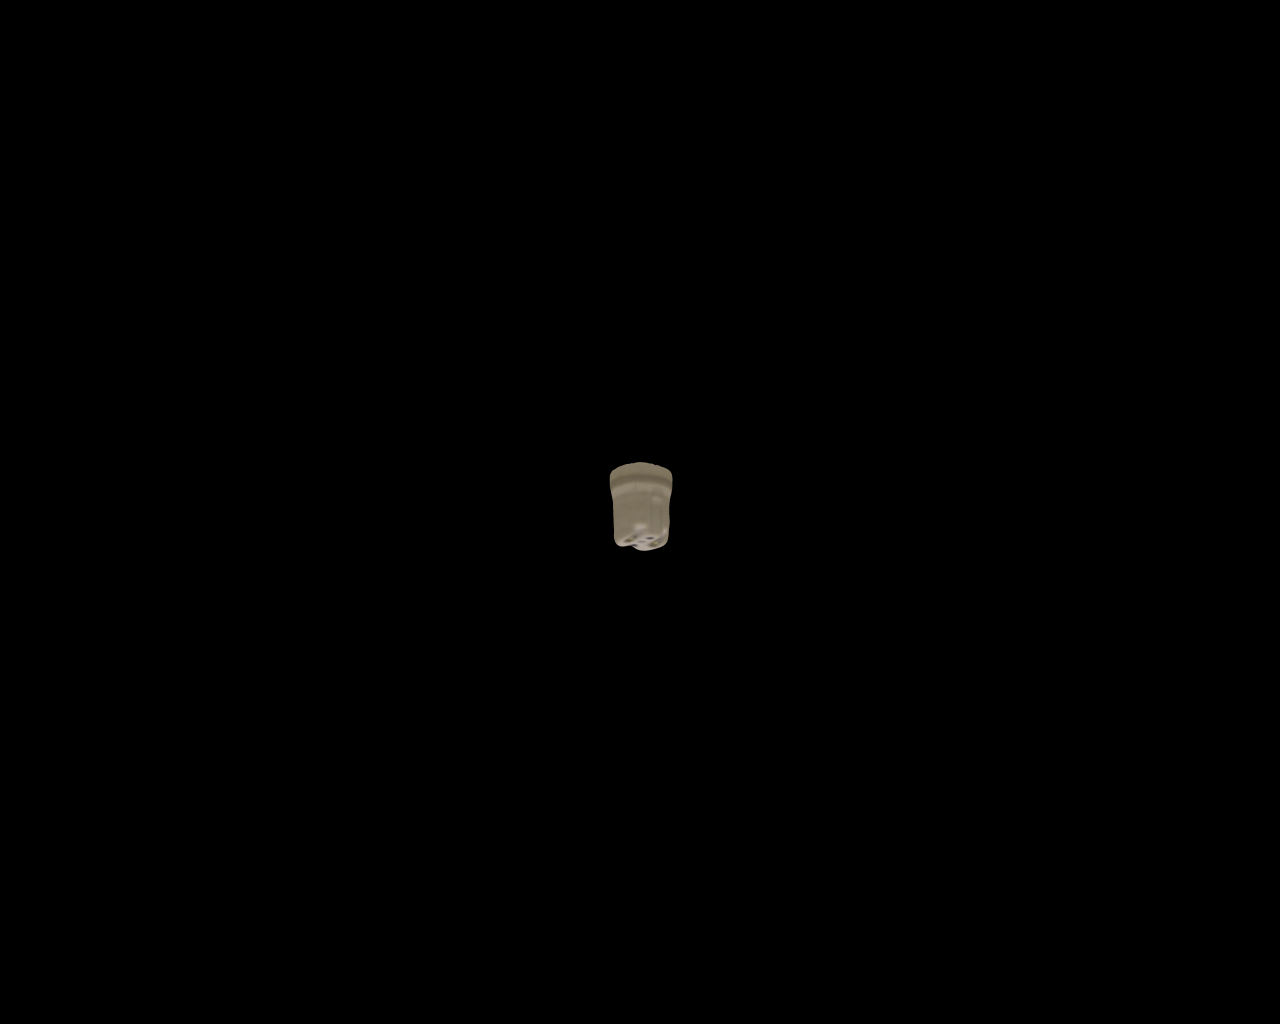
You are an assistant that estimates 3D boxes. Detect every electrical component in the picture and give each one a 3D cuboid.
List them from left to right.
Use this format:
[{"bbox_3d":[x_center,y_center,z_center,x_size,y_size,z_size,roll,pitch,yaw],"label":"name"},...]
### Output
[{"bbox_3d":[0.001,-0.003,0.650,0.040,0.046,0.040,0,-18,0],"label":"electrical component"}]
